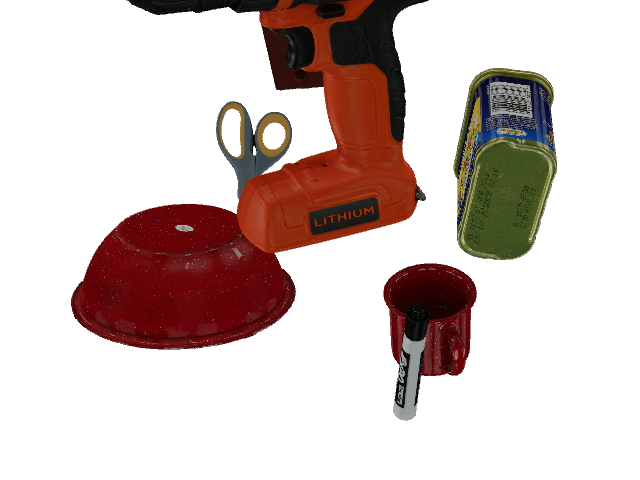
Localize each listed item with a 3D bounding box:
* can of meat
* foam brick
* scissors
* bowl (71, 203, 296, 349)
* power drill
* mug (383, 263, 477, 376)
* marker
[{"bbox_3d":[0.123,-0.049,0.712,0.057,0.102,0.084,8,40,2],"label":"can of meat"},{"bbox_3d":[-0.020,-0.183,0.971,0.053,0.051,0.078,-3,-43,10],"label":"foam brick"},{"bbox_3d":[-0.067,-0.063,1.210,0.096,0.202,0.016,-11,-7,-13],"label":"scissors"},{"bbox_3d":[-0.098,0.016,0.763,0.162,0.055,0.162,0,24,0],"label":"bowl"},{"bbox_3d":[-0.011,-0.087,0.571,0.184,0.188,0.057,-13,36,-18],"label":"power drill"},{"bbox_3d":[0.116,0.089,1.077,0.093,0.081,0.117,-17,38,-15],"label":"mug"},{"bbox_3d":[0.071,0.096,0.836,0.020,0.121,0.020,2,42,-2],"label":"marker"}]
